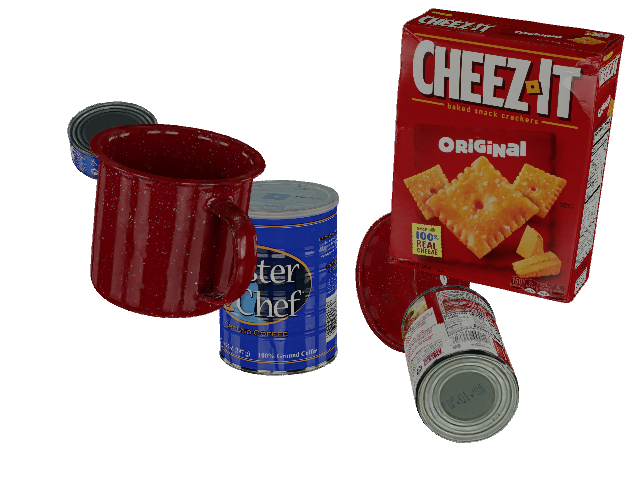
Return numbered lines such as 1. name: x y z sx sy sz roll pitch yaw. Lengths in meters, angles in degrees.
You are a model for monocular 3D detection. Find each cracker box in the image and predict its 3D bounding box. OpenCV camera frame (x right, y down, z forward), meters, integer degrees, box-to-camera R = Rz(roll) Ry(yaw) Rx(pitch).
1. cracker box: 0.145 -0.068 0.873 0.164 0.214 0.072 14 28 24

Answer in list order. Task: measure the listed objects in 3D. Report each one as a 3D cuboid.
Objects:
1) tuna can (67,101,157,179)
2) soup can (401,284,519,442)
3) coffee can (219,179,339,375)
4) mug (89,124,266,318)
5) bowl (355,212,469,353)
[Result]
1. tuna can: -0.199 -0.095 1.030 0.086 0.034 0.086 2 44 -2
2. soup can: 0.092 0.081 0.718 0.068 0.068 0.102 0 22 -1
3. coffee can: -0.036 0.029 0.897 0.103 0.140 0.103 0 17 0
4. mug: -0.073 -0.006 0.571 0.093 0.081 0.117 -12 30 -42
5. bowl: 0.115 0.044 1.181 0.161 0.162 0.055 0 -6 -42
